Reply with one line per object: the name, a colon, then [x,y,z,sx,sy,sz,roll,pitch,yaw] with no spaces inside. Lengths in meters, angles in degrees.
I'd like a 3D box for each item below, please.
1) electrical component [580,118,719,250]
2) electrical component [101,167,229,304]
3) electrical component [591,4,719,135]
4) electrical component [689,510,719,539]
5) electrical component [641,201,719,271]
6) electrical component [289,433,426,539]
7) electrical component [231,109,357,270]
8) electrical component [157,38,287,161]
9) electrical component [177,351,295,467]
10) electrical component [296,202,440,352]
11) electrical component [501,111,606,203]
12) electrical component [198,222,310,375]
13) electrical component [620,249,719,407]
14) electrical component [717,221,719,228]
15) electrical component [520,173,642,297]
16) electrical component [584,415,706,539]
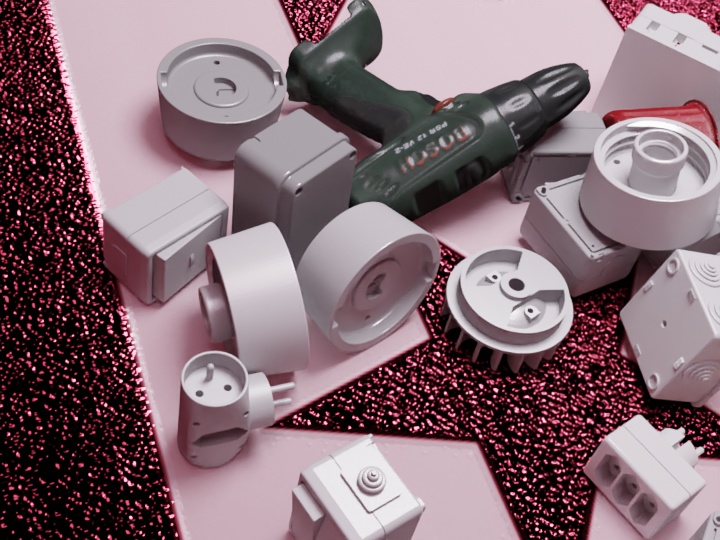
electrical component: [0.230,-0.074,0.839,0.108,0.060,0.108,-1,47,1]
electrical component: [-0.140,-0.027,0.818,0.061,0.061,0.096,40,54,21]
electrical component: [0.323,-0.155,0.992,0.186,0.105,0.060,30,51,14]
electrical component: [0.232,0.217,0.689,0.062,0.061,0.096,27,50,11]
electrical component: [0.273,-0.026,0.891,0.080,0.080,0.051,-15,50,-23]
electrical component: [-0.006,0.153,0.670,0.061,0.096,0.061,-25,60,-27]
electrical component: [-0.051,-0.055,0.826,0.057,0.113,0.078,36,53,22]
electrical component: [-0.119,-0.140,0.918,0.108,0.060,0.108,6,50,-7]
electrical component: [-0.082,0.090,0.721,0.079,0.077,0.043,-10,53,-20]
electrical component: [0.000,0.000,0.797,0.108,0.108,0.060,-29,55,-30]
electrical component: [0.164,-0.101,0.943,0.096,0.061,0.061,-1,51,-13]
electrical component: [-0.080,0.025,0.760,0.060,0.108,0.108,-13,54,-14]
electrical component: [0.249,0.043,0.815,0.048,0.099,0.099,8,48,-23]
electrical component: [0.363,0.026,0.817,0.105,0.060,0.186,-23,90,-29]
electrical component: [0.178,-0.032,0.888,0.062,0.061,0.096,-19,56,-25]
electrical component: [0.213,0.137,0.762,0.077,0.047,0.065,-26,61,-31]
